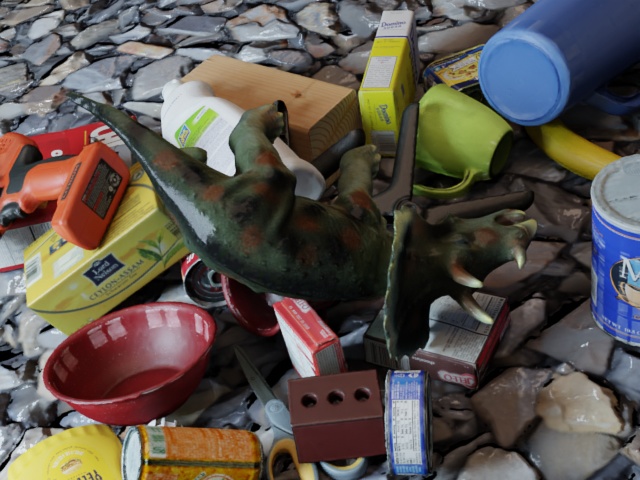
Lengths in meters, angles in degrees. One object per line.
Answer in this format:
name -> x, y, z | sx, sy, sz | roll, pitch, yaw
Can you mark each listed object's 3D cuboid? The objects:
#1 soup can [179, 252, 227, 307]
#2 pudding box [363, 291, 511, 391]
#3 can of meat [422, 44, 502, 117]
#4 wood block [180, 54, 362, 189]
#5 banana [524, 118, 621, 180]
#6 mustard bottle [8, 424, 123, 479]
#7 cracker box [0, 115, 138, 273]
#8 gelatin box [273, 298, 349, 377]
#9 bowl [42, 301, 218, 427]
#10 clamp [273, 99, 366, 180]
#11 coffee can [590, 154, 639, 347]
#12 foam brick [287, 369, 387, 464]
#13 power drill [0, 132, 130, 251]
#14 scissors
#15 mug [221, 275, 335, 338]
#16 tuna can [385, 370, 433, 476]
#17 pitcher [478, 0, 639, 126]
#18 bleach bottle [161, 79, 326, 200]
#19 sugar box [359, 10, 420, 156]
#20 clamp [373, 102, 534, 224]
soup can -> -0.112, 0.011, 1.088 | 0.068, 0.068, 0.102 | -15, 39, -4
pudding box -> 0.107, 0.082, 0.975 | 0.114, 0.039, 0.090 | 14, 46, 24
can of meat -> 0.180, -0.180, 1.244 | 0.102, 0.057, 0.084 | -20, 39, -10
wood block -> -0.062, -0.138, 1.230 | 0.206, 0.090, 0.090 | 20, 49, 32
banana -> 0.272, -0.109, 1.154 | 0.069, 0.037, 0.198 | -21, 41, -9
mustard bottle -> -0.175, 0.233, 0.854 | 0.096, 0.058, 0.192 | -21, 41, -24
cracker box -> -0.302, -0.053, 1.205 | 0.213, 0.072, 0.164 | -12, 41, -1
gelatin box -> -0.004, 0.099, 0.941 | 0.030, 0.089, 0.073 | -27, 42, -15
bowl -> -0.165, 0.120, 0.969 | 0.162, 0.055, 0.162 | -11, 26, 5
clamp -> -0.023, -0.057, 1.100 | 0.120, 0.039, 0.171 | 13, 85, 36
coffee can -> 0.289, 0.010, 0.933 | 0.103, 0.140, 0.103 | -7, 41, 6
foam brick -> 0.015, 0.147, 0.887 | 0.078, 0.051, 0.053 | -7, 41, 0
power drill -> -0.289, -0.030, 1.059 | 0.188, 0.057, 0.184 | 1, 61, 35
scissors -> -0.018, 0.153, 0.941 | 0.096, 0.016, 0.202 | -13, 40, -3
mug -> -0.028, 0.047, 1.010 | 0.081, 0.093, 0.117 | -17, 76, -42
tuna can -> 0.073, 0.149, 0.869 | 0.034, 0.086, 0.086 | -2, 41, 9
pitcher -> 0.284, -0.209, 1.170 | 0.149, 0.145, 0.242 | 16, 37, 35
bleach bottle -> -0.097, -0.101, 1.106 | 0.102, 0.068, 0.251 | -48, 48, 9
sugar box -> 0.085, -0.185, 1.246 | 0.048, 0.093, 0.176 | 3, 43, 16
clamp -> 0.100, -0.022, 1.066 | 0.165, 0.036, 0.210 | 33, 76, 17
